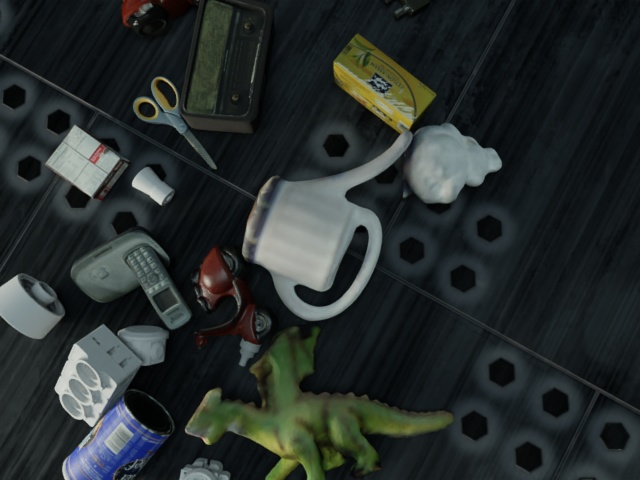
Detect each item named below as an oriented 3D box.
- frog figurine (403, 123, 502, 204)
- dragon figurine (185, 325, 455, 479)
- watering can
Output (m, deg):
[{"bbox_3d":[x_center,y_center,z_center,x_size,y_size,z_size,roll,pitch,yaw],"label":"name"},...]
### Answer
[{"bbox_3d":[0.219,-0.125,0.853,0.159,0.120,0.140,3,65,13],"label":"frog figurine"},{"bbox_3d":[-0.004,0.254,0.828,0.412,0.120,0.245,-16,77,-16],"label":"dragon figurine"},{"bbox_3d":[0.003,-0.043,0.845,0.224,0.104,0.346,21,96,4],"label":"watering can"}]
